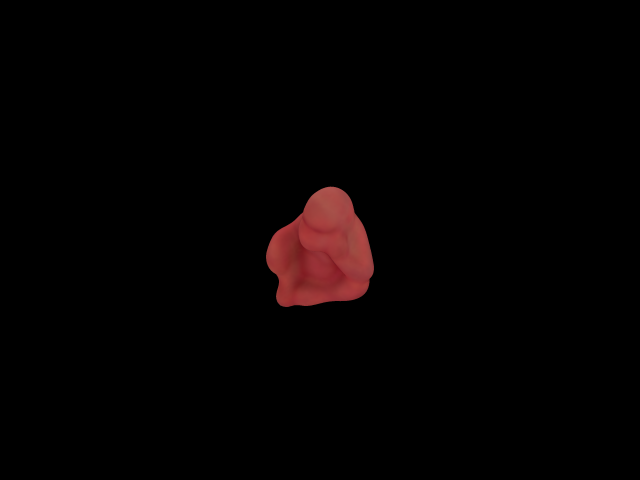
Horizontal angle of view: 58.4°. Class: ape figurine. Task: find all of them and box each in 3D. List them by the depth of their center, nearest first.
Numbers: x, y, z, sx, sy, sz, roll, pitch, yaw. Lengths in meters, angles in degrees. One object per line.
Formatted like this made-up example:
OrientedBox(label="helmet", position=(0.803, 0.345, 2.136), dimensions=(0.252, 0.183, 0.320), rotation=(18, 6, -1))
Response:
OrientedBox(label="ape figurine", position=(0.004, 0.001, 0.400), dimensions=(0.077, 0.092, 0.076), rotation=(30, 54, 25))
